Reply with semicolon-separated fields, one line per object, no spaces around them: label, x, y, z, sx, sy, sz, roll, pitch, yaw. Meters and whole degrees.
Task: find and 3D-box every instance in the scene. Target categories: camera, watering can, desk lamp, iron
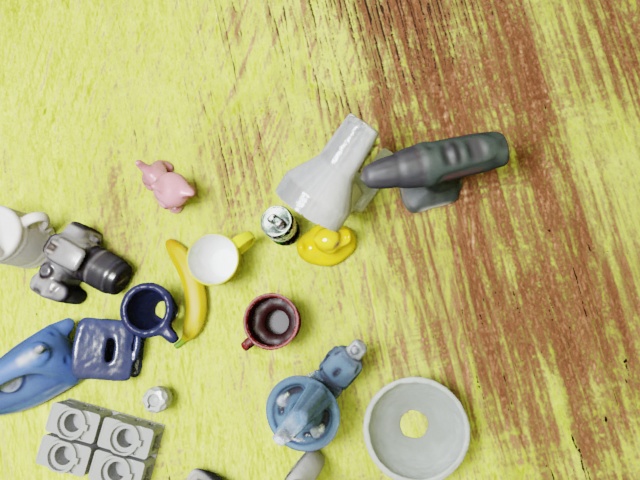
camera;-0.415;0.055;1.007;0.136;0.101;0.143;27;85;9
watering can;-0.556;-0.004;0.981;0.101;0.194;0.173;43;87;10
desk lamp;0.033;-0.109;0.933;0.118;0.213;0.203;35;86;10
iron;-0.530;0.237;0.969;0.258;0.141;0.118;-32;80;0

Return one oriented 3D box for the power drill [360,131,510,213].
power drill;0.179;-0.105;0.922;0.229;0.208;0.075;-17;80;3

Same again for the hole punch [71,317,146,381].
hole punch;-0.361;0.186;0.987;0.101;0.091;0.109;4;82;6

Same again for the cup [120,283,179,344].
cup;-0.273;0.131;0.985;0.092;0.095;0.117;-45;80;-2

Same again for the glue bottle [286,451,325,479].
glue bottle;-0.032;0.374;0.887;0.037;0.173;0.078;41;87;10

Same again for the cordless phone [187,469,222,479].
cordless phone;-0.203;0.449;0.885;0.094;0.185;0.148;13;83;7

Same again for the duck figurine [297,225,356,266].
duck figurine;0.009;0.004;0.983;0.104;0.086;0.077;-11;80;4

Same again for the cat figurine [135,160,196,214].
cat figurine;-0.273;-0.098;1.008;0.127;0.118;0.067;40;87;10

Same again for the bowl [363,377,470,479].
bowl;0.154;0.304;0.930;0.167;0.075;0.167;-1;81;5

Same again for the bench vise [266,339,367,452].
bench vise;-0.015;0.236;0.882;0.121;0.220;0.207;22;84;8
